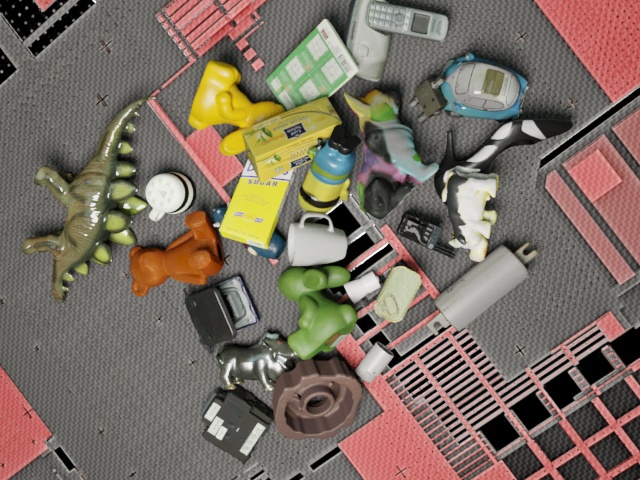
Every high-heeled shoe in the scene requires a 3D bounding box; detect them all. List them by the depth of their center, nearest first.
[{"bbox_3d":[0.333,-0.140,0.979,0.249,0.086,0.145,-5,97,12],"label":"high-heeled shoe"}]

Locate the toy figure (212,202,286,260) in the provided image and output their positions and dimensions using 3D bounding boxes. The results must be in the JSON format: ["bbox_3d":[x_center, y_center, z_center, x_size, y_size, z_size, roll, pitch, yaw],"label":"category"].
[{"bbox_3d":[-0.142,-0.015,1.051,0.154,0.064,0.057,30,135,8],"label":"toy figure"}]

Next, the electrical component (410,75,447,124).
[{"bbox_3d":[0.203,-0.257,0.981,0.021,0.094,0.063,-21,82,-34],"label":"electrical component"}]

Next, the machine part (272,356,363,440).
[{"bbox_3d":[-0.007,0.303,1.025,0.179,0.056,0.179,-7,118,-13],"label":"machine part"}]

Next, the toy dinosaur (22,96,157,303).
[{"bbox_3d":[-0.450,-0.076,1.062,0.199,0.105,0.470,20,105,-3],"label":"toy dinosaur"}]

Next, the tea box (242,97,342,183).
[{"bbox_3d":[-0.050,-0.182,0.980,0.170,0.098,0.068,-26,71,-8],"label":"tea box"}]

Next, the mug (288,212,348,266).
[{"bbox_3d":[-0.002,-0.003,1.020,0.107,0.081,0.109,2,115,-15],"label":"mug"}]

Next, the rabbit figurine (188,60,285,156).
[{"bbox_3d":[-0.150,-0.237,1.010,0.173,0.122,0.162,19,89,-15],"label":"rabbit figurine"}]

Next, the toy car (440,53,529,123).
[{"bbox_3d":[0.293,-0.269,0.961,0.162,0.103,0.109,16,97,7],"label":"toy car"}]

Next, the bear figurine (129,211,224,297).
[{"bbox_3d":[-0.292,0.032,1.040,0.196,0.131,0.120,-9,68,3],"label":"bear figurine"}]

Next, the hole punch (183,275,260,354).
[{"bbox_3d":[-0.194,0.140,1.063,0.116,0.092,0.142,-21,95,38],"label":"hole punch"}]

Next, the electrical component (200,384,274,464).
[{"bbox_3d":[-0.171,0.361,1.082,0.134,0.058,0.115,35,95,3],"label":"electrical component"}]

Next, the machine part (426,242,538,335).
[{"bbox_3d":[0.297,0.089,1.000,0.243,0.079,0.079,-40,89,8],"label":"machine part"}]

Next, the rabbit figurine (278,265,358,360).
[{"bbox_3d":[-0.017,0.114,1.010,0.170,0.121,0.159,52,126,22],"label":"rabbit figurine"}]

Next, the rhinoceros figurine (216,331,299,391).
[{"bbox_3d":[-0.109,0.237,1.063,0.190,0.073,0.112,-8,83,9],"label":"rhinoceros figurine"}]

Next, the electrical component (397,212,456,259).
[{"bbox_3d":[0.203,-0.009,1.004,0.119,0.075,0.047,23,97,8],"label":"electrical component"}]

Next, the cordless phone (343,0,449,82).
[{"bbox_3d":[0.134,-0.359,0.984,0.184,0.089,0.146,10,95,1],"label":"cordless phone"}]

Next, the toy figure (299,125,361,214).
[{"bbox_3d":[0.012,-0.121,0.976,0.089,0.180,0.082,-24,67,-30],"label":"toy figure"}]

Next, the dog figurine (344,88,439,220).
[{"bbox_3d":[0.104,-0.169,0.991,0.191,0.108,0.219,-42,85,10],"label":"dog figurine"}]

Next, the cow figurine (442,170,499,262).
[{"bbox_3d":[0.264,-0.041,0.961,0.098,0.068,0.167,10,117,20],"label":"cow figurine"}]
